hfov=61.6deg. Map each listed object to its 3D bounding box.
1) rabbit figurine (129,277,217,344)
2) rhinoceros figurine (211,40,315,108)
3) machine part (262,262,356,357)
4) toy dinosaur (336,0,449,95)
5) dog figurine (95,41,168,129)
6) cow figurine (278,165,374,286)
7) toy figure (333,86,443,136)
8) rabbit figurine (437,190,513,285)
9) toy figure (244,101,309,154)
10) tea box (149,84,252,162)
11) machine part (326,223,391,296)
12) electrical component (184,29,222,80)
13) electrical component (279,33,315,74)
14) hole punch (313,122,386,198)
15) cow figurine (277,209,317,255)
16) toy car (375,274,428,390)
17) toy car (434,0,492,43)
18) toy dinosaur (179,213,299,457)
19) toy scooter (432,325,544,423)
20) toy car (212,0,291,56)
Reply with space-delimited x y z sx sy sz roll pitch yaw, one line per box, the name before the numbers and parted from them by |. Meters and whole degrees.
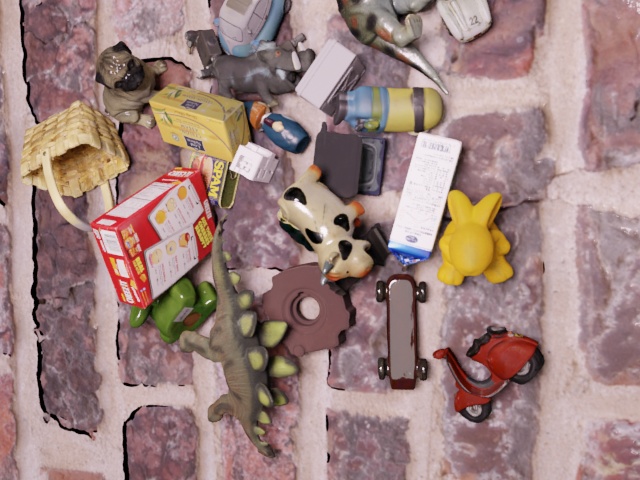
rabbit figurine | -0.301 0.107 1.058 0.170 0.121 0.159 46 111 28
rhinoceros figurine | -0.098 -0.300 0.954 0.190 0.073 0.111 0 126 18
machine part | -0.022 0.126 0.993 0.180 0.056 0.179 1 92 15
toy dinosaur | 0.083 -0.419 0.904 0.192 0.131 0.404 -1 108 55
dog figurine | -0.378 -0.285 1.002 0.172 0.190 0.121 -36 83 16
cow figurine | 0.010 -0.015 0.875 0.127 0.085 0.195 -41 76 -19
toy figure | 0.116 -0.217 0.900 0.180 0.089 0.082 3 96 -9
rabbit figurine | 0.248 0.004 0.851 0.122 0.173 0.162 7 99 19
toy figure | -0.091 -0.214 0.992 0.155 0.064 0.058 36 61 15
tea box | -0.219 -0.216 0.991 0.170 0.068 0.098 18 142 22
machine part | 0.069 0.040 0.933 0.139 0.084 0.039 -44 43 -16
electrical component | -0.220 -0.352 1.019 0.045 0.078 0.102 -19 93 -22
electrical component | -0.058 -0.335 0.996 0.094 0.021 0.063 -33 84 16
hole punch | 0.051 -0.134 0.951 0.116 0.092 0.142 17 110 43
cow figurine | 0.000 -0.004 0.959 0.167 0.098 0.068 37 95 11
toy car | 0.144 0.160 0.949 0.089 0.053 0.202 -2 89 5
toy car | 0.217 -0.427 0.896 0.073 0.056 0.201 -26 86 16
toy dinosaur | -0.146 0.189 0.971 0.199 0.105 0.470 -11 101 34
toy scooter | 0.272 0.209 0.907 0.135 0.075 0.184 44 107 11
toy car | -0.128 -0.405 0.971 0.109 0.103 0.161 34 103 10
